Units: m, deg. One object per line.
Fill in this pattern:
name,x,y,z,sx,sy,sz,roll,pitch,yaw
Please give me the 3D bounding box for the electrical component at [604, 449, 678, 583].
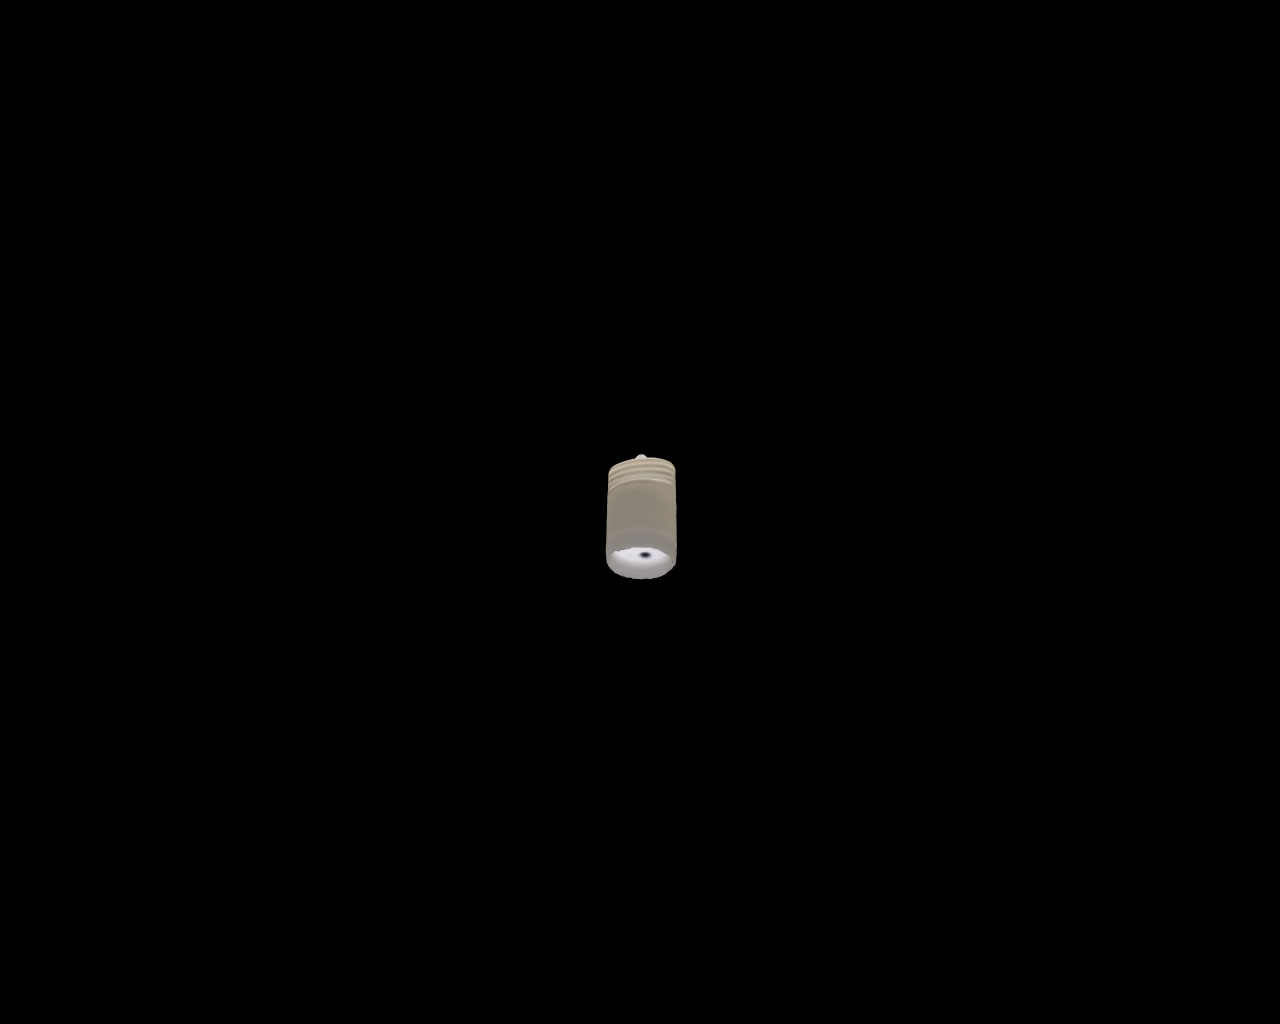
electrical component,0.001,-0.003,0.650,0.043,0.081,0.043,0,-32,0
